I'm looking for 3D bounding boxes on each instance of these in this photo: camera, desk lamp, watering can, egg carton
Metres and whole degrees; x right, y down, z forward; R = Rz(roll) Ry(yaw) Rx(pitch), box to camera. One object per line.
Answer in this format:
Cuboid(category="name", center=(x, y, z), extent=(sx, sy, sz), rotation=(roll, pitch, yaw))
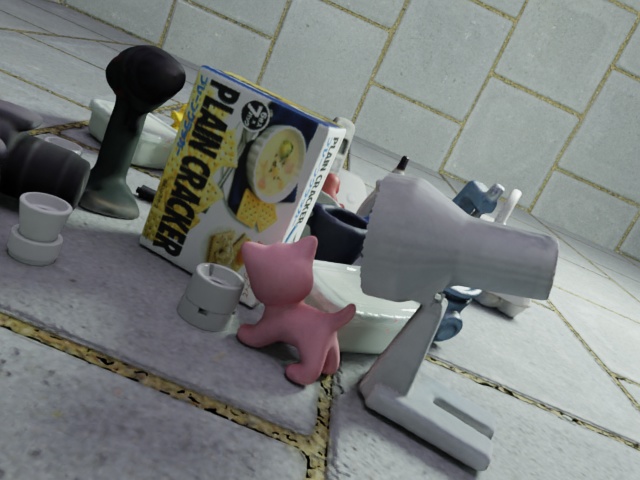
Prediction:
Cuboid(category="camera", center=(-0.317, -0.083, 0.593), extent=(0.137, 0.101, 0.143), rotation=(20, 17, -15))
Cuboid(category="desk lamp", center=(0.115, 0.064, 0.545), extent=(0.203, 0.213, 0.118), rotation=(28, 17, 13))
Cuboid(category="watering can", center=(0.349, -0.020, 1.176), extent=(0.173, 0.194, 0.101), rotation=(23, 16, -3))
Cuboid(category="egg carton", center=(0.305, 0.077, 1.033), extent=(0.150, 0.069, 0.107), rotation=(23, 16, -4))

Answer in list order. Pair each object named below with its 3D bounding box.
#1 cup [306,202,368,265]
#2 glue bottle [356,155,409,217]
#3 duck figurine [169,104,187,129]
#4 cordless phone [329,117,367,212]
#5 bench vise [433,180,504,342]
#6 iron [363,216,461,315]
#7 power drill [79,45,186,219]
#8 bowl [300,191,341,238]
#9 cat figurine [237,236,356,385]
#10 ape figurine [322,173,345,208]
Cuboid(category="cup", center=(0.007, 0.003, 0.796), extent=(0.117, 0.095, 0.092), rotation=(27, 16, 9))
Cuboid(category="glue bottle", center=(0.124, -0.080, 1.082), extent=(0.078, 0.173, 0.037), rotation=(22, 16, -8))
Cuboid(category="duck figurine", center=(-0.265, -0.229, 1.150), extent=(0.077, 0.086, 0.105), rotation=(35, 19, 33))
Cuboid(category="cordless phone", center=(0.048, -0.143, 1.148), extent=(0.148, 0.185, 0.093), rotation=(12, 20, -36))
Cuboid(category="bench vise", center=(0.152, 0.000, 0.787), extent=(0.122, 0.220, 0.206), rotation=(8, 23, -45))
Cuboid(category="iron", center=(0.172, 0.003, 0.946), extent=(0.119, 0.141, 0.257), rotation=(11, 21, -39))
Cuboid(category="power drill", center=(-0.230, -0.138, 0.697), extent=(0.076, 0.208, 0.228), rotation=(13, 20, -34))
Cuboid(category="bowl", center=(-0.054, -0.049, 0.909), extent=(0.167, 0.075, 0.167), rotation=(22, 16, -7))
Cuboid(category="cat figurine", center=(-0.024, 0.055, 0.548), extent=(0.127, 0.118, 0.067), rotation=(31, 17, 21))
Cuboid(category="ape figurine", center=(0.012, -0.080, 1.067), extent=(0.077, 0.092, 0.076), rotation=(33, 18, 28))
